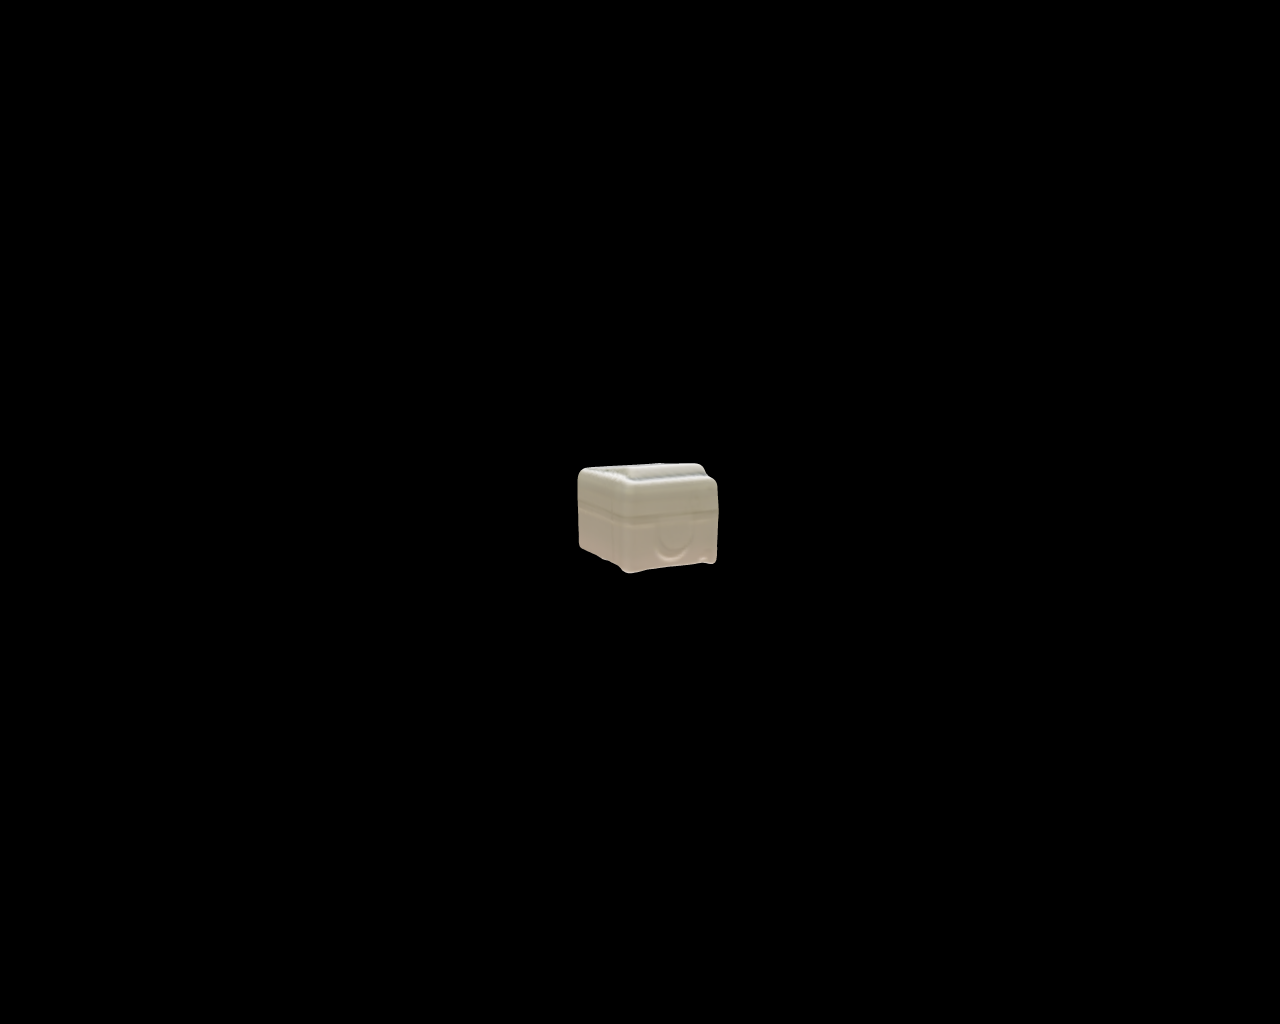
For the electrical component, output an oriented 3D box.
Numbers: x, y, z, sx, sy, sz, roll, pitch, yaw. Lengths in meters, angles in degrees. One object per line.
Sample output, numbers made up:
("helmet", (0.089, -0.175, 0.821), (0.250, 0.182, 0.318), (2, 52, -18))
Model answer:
("electrical component", (0.001, -0.003, 0.650), (0.062, 0.061, 0.096), (-4, 10, -23))
